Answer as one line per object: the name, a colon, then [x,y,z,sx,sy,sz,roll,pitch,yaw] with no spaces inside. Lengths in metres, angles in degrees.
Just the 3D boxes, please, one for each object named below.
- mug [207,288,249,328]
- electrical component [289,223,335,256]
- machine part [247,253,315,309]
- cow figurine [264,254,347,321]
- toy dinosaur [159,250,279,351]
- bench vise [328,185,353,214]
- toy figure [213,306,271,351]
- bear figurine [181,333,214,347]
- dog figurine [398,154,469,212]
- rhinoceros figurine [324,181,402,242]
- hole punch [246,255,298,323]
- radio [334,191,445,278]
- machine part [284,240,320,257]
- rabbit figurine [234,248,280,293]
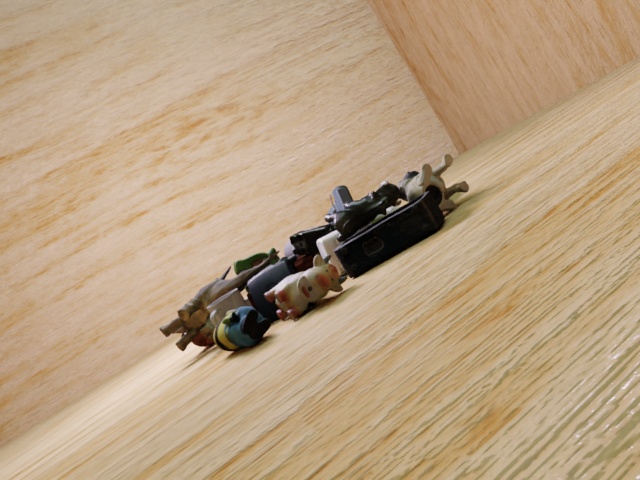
mug: [-0.194,0.177,1.199,0.081,0.107,0.109,-32,6,20]
electrical component: [-0.003,-0.004,1.360,0.115,0.058,0.134,-11,5,17]
machine part: [-0.084,0.114,1.377,0.201,0.087,0.201,-31,4,-2]
cow figurine: [-0.027,0.096,1.064,0.127,0.085,0.195,-39,4,-21]
toy dinosaur: [-0.267,0.154,1.358,0.471,0.105,0.198,-29,18,42]
bench vise: [0.098,-0.037,1.596,0.129,0.224,0.240,-27,-29,-13]
toy figure: [-0.161,0.178,1.074,0.089,0.082,0.180,-31,4,-25]
bear figurine: [-0.322,0.253,1.555,0.120,0.131,0.196,1,37,0]
dog figurine: [0.230,-0.107,1.282,0.172,0.121,0.191,-26,4,-32]
rhinoceros figurine: [0.098,-0.069,1.183,0.190,0.073,0.112,-33,1,-32]
hole punch: [-0.093,0.114,1.201,0.142,0.115,0.092,-32,10,13]
radio: [0.144,-0.011,1.128,0.230,0.073,0.131,-33,0,18]
machine part: [-0.047,0.022,1.619,0.079,0.079,0.243,-33,4,-25]
rabbit figurine: [-0.180,0.092,1.627,0.159,0.121,0.170,-40,-8,-17]
